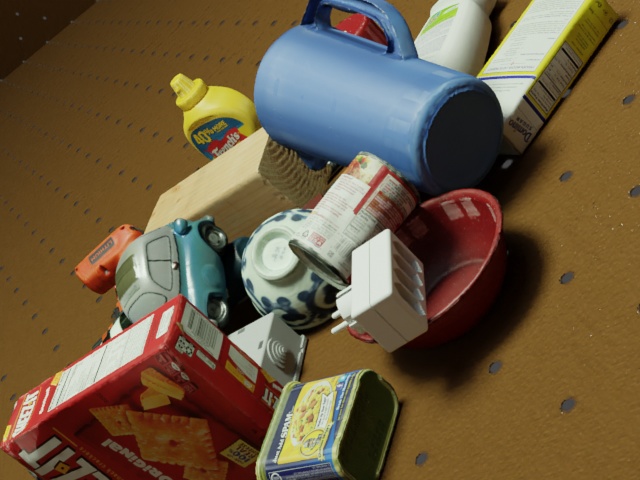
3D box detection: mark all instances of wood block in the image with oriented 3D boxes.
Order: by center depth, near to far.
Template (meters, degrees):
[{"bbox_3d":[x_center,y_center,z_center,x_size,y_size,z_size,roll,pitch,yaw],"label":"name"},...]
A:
[{"bbox_3d":[-0.096,-0.036,1.193,0.207,0.090,0.090,-28,32,38],"label":"wood block"}]

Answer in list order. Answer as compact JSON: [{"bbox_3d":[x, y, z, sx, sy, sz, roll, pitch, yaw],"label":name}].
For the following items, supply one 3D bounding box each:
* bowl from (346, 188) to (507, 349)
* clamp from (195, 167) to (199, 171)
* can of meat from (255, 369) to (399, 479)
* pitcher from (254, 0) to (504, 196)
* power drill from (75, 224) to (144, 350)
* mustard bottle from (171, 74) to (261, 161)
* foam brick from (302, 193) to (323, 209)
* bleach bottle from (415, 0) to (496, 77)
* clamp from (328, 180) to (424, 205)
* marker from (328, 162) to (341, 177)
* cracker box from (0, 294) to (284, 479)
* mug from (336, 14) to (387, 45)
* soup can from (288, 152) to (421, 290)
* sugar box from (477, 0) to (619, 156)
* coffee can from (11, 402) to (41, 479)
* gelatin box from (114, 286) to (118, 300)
[{"bbox_3d":[0.097,0.035,0.878,0.162,0.055,0.162,-36,27,21],"label":"bowl"},{"bbox_3d":[-0.129,-0.046,1.362,0.165,0.036,0.210,-27,33,37],"label":"clamp"},{"bbox_3d":[0.008,0.154,0.839,0.084,0.057,0.102,-20,36,39],"label":"can of meat"},{"bbox_3d":[0.054,-0.132,1.000,0.145,0.149,0.243,-52,39,-9],"label":"pitcher"},{"bbox_3d":[-0.243,0.081,1.291,0.184,0.057,0.188,-40,41,8],"label":"power drill"},{"bbox_3d":[-0.102,-0.124,1.256,0.096,0.191,0.058,-23,33,39],"label":"mustard bottle"},{"bbox_3d":[-0.007,0.001,1.092,0.078,0.051,0.053,-41,25,9],"label":"foam brick"},{"bbox_3d":[0.146,-0.214,1.166,0.103,0.068,0.250,-19,34,43],"label":"bleach bottle"},{"bbox_3d":[0.042,-0.035,1.026,0.172,0.120,0.039,-144,58,-68],"label":"clamp"},{"bbox_3d":[-0.002,-0.070,1.226,0.121,0.020,0.020,-46,25,0],"label":"marker"},{"bbox_3d":[-0.145,0.164,0.931,0.214,0.164,0.072,-32,26,26],"label":"cracker box"},{"bbox_3d":[0.041,-0.214,1.299,0.117,0.081,0.093,-35,27,21],"label":"mug"},{"bbox_3d":[0.029,-0.015,0.911,0.102,0.068,0.069,-51,26,-10],"label":"soup can"},{"bbox_3d":[0.200,-0.160,1.023,0.176,0.048,0.093,-55,27,-11],"label":"sugar box"},{"bbox_3d":[-0.215,0.174,1.053,0.140,0.102,0.103,-25,30,13],"label":"coffee can"},{"bbox_3d":[-0.228,0.043,1.391,0.089,0.030,0.073,-45,24,1],"label":"gelatin box"}]
